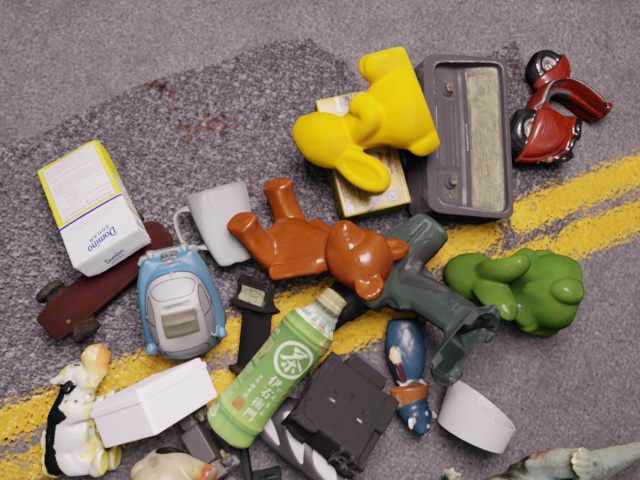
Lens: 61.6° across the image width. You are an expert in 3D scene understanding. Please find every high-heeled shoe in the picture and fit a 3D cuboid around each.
[{"bbox_3d":[-0.012,0.329,0.696,0.145,0.086,0.248,-6,76,-5],"label":"high-heeled shoe"}]

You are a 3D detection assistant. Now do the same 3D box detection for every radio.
[{"bbox_3d":[0.191,-0.139,0.753,0.131,0.073,0.229,1,82,-16],"label":"radio"}]

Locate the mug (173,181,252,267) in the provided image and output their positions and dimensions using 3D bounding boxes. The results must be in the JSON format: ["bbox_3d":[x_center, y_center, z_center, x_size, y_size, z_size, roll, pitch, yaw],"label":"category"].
[{"bbox_3d":[-0.139,-0.016,0.732,0.110,0.081,0.107,-19,94,-10],"label":"mug"}]

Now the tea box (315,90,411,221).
[{"bbox_3d":[0.057,-0.116,0.758,0.098,0.068,0.169,-12,85,-4],"label":"tea box"}]

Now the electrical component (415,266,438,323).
[{"bbox_3d":[0.138,0.068,0.764,0.063,0.021,0.094,-30,85,-6],"label":"electrical component"}]

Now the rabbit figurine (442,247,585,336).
[{"bbox_3d":[0.249,0.066,0.718,0.170,0.159,0.121,9,93,13],"label":"rabbit figurine"}]

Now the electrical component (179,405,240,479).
[{"bbox_3d":[-0.140,0.265,0.693,0.045,0.078,0.102,-39,56,-6],"label":"electrical component"}]

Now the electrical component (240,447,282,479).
[{"bbox_3d":[-0.072,0.322,0.699,0.048,0.075,0.119,-8,80,-6],"label":"electrical component"}]

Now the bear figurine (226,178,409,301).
[{"bbox_3d":[0.001,0.001,0.677,0.120,0.196,0.131,-49,127,-32],"label":"bear figurine"}]

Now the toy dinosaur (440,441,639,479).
[{"bbox_3d":[0.263,0.328,0.683,0.405,0.192,0.131,-6,78,-20],"label":"toy dinosaur"}]

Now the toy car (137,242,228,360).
[{"bbox_3d":[-0.175,0.091,0.686,0.109,0.103,0.161,-11,111,-14],"label":"toy car"}]

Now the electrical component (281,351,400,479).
[{"bbox_3d":[0.032,0.212,0.689,0.115,0.058,0.134,37,50,2],"label":"electrical component"}]

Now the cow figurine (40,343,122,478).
[{"bbox_3d":[-0.317,0.222,0.704,0.098,0.068,0.167,-4,83,3],"label":"cow figurine"}]

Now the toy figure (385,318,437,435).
[{"bbox_3d":[0.122,0.184,0.731,0.064,0.058,0.154,-2,82,-17],"label":"toy figure"}]

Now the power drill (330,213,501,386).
[{"bbox_3d":[0.107,0.090,0.687,0.232,0.086,0.208,-48,43,1],"label":"power drill"}]

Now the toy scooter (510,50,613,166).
[{"bbox_3d":[0.349,-0.179,0.778,0.135,0.075,0.184,23,78,-1],"label":"toy scooter"}]

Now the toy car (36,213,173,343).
[{"bbox_3d":[-0.287,0.052,0.729,0.202,0.053,0.089,-44,93,-11],"label":"toy car"}]

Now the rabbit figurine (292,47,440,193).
[{"bbox_3d":[0.054,-0.137,0.684,0.173,0.122,0.162,-17,94,8],"label":"rabbit figurine"}]

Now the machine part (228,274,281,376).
[{"bbox_3d":[-0.092,0.118,0.727,0.084,0.039,0.138,5,90,40],"label":"machine part"}]

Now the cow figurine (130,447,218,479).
[{"bbox_3d":[-0.174,0.315,0.647,0.127,0.194,0.085,19,50,23],"label":"cow figurine"}]
